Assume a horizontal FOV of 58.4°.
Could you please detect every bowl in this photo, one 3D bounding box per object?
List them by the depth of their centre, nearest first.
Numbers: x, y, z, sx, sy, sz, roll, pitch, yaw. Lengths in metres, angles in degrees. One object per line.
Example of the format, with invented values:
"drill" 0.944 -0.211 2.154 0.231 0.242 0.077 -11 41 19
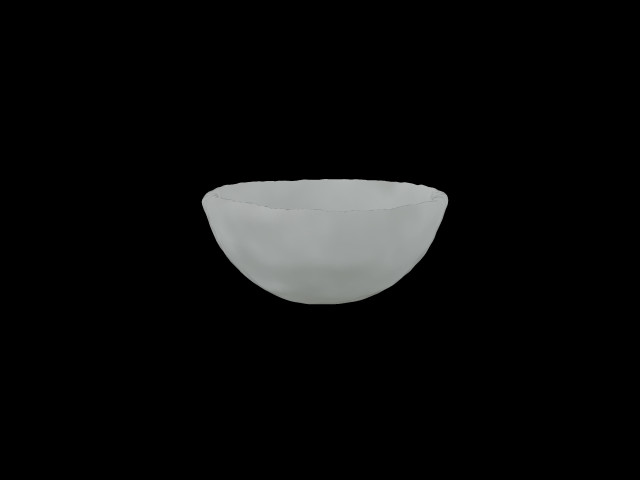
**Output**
"bowl" 0.004 0.001 0.400 0.167 0.075 0.167 0 12 0
